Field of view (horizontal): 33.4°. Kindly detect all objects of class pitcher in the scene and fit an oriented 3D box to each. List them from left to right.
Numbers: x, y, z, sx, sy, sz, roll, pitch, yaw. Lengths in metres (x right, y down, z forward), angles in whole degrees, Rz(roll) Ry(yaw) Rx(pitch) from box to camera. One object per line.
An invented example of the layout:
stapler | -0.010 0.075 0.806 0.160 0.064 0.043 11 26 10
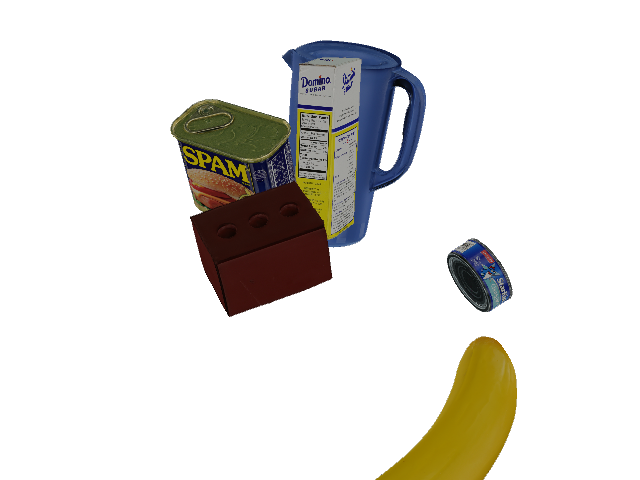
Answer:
pitcher | 0.029 -0.117 1.321 0.144 0.243 0.149 -3 25 -22

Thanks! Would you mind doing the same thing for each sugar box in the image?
sugar box | 0.007 -0.095 1.085 0.048 0.176 0.093 5 14 17

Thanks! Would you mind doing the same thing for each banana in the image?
banana | 0.057 0.108 0.555 0.070 0.037 0.197 20 40 37

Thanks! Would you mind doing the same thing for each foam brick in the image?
foam brick | -0.038 0.005 0.707 0.078 0.051 0.053 -20 43 -13

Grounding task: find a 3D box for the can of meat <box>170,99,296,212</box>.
can of meat | -0.069 -0.062 0.902 0.102 0.084 0.057 19 50 28

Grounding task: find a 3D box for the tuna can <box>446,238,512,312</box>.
tuna can | 0.188 0.042 1.272 0.033 0.086 0.086 -32 8 -13
